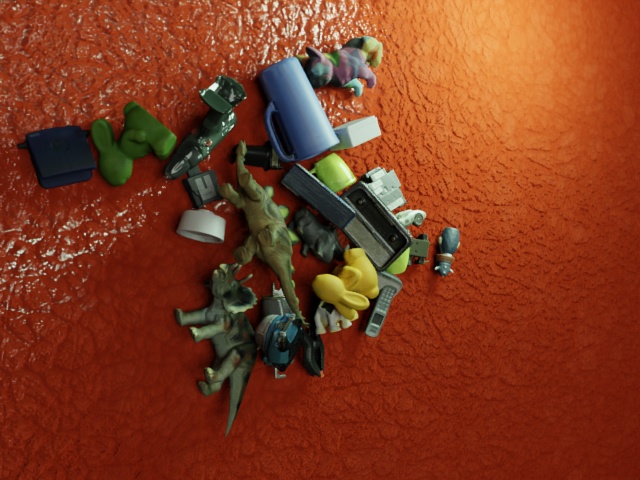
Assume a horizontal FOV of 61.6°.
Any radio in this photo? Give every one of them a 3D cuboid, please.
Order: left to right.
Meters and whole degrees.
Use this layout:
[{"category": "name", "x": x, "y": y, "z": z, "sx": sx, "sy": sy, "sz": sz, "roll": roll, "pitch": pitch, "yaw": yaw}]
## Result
[{"category": "radio", "x": 0.134, "y": -0.040, "z": 1.432, "sx": 0.131, "sy": 0.073, "sz": 0.229, "roll": -41, "pitch": 95, "yaw": 10}]

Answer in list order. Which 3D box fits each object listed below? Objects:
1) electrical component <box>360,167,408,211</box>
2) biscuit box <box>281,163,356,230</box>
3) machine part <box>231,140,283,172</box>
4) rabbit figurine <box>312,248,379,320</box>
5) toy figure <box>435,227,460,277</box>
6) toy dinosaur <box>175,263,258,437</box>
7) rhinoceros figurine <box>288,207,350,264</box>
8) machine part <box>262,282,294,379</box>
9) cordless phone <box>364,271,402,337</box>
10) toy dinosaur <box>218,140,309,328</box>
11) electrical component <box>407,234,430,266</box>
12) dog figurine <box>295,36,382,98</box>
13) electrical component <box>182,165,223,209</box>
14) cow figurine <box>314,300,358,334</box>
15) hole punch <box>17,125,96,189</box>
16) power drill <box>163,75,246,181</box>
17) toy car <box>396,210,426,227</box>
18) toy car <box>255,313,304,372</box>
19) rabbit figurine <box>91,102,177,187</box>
[{"category": "electrical component", "x": 0.173, "y": -0.137, "z": 1.522, "sx": 0.115, "sy": 0.058, "sz": 0.134, "roll": -30, "pitch": 96, "yaw": -30}, {"category": "biscuit box", "x": -0.001, "y": -0.109, "z": 1.368, "sx": 0.202, "sy": 0.059, "sz": 0.063, "roll": 40, "pitch": 100, "yaw": -1}, {"category": "machine part", "x": -0.155, "y": -0.212, "z": 1.339, "sx": 0.139, "sy": 0.039, "sz": 0.084, "roll": -4, "pitch": 100, "yaw": -33}, {"category": "rabbit figurine", "x": 0.058, "y": 0.121, "z": 1.366, "sx": 0.173, "sy": 0.122, "sz": 0.162, "roll": -10, "pitch": 67, "yaw": -39}, {"category": "toy figure", "x": 0.393, "y": 0.038, "z": 1.663, "sx": 0.057, "sy": 0.064, "sz": 0.154, "roll": 22, "pitch": 81, "yaw": -68}, {"category": "toy dinosaur", "x": -0.210, "y": 0.239, "z": 1.264, "sx": 0.192, "sy": 0.131, "sz": 0.404, "roll": -22, "pitch": 107, "yaw": -29}, {"category": "rhinoceros figurine", "x": -0.003, "y": -0.004, "z": 1.416, "sx": 0.190, "sy": 0.073, "sz": 0.112, "roll": 44, "pitch": 58, "yaw": -22}, {"category": "machine part", "x": -0.106, "y": 0.225, "z": 1.344, "sx": 0.079, "sy": 0.079, "sz": 0.243, "roll": -1, "pitch": 92, "yaw": -32}, {"category": "cordless phone", "x": 0.135, "y": 0.168, "z": 1.492, "sx": 0.146, "sy": 0.089, "sz": 0.184, "roll": 25, "pitch": 82, "yaw": -29}, {"category": "toy dinosaur", "x": -0.118, "y": -0.006, "z": 1.263, "sx": 0.198, "sy": 0.105, "sz": 0.471, "roll": -11, "pitch": 86, "yaw": -68}, {"category": "electrical component", "x": 0.297, "y": 0.030, "z": 1.614, "sx": 0.078, "sy": 0.045, "sz": 0.102, "roll": 4, "pitch": 85, "yaw": -3}, {"category": "dog figurine", "x": 0.046, "y": -0.477, "z": 1.424, "sx": 0.219, "sy": 0.109, "sz": 0.191, "roll": 14, "pitch": 83, "yaw": -28}, {"category": "electrical component", "x": -0.280, "y": -0.138, "z": 1.256, "sx": 0.075, "sy": 0.048, "sz": 0.119, "roll": -23, "pitch": 103, "yaw": -30}, {"category": "cow figurine", "x": 0.042, "y": 0.188, "z": 1.424, "sx": 0.167, "sy": 0.068, "sz": 0.098, "roll": -9, "pitch": 87, "yaw": -61}, {"category": "hole punch", "x": -0.523, "y": -0.172, "z": 1.085, "sx": 0.142, "sy": 0.092, "sz": 0.115, "roll": -19, "pitch": 96, "yaw": -26}, {"category": "power drill", "x": -0.247, "y": -0.247, "z": 1.181, "sx": 0.086, "sy": 0.207, "sz": 0.232, "roll": 35, "pitch": 52, "yaw": 0}, {"category": "toy car", "x": 0.217, "y": -0.047, "z": 1.544, "sx": 0.202, "sy": 0.074, "sz": 0.056, "roll": -21, "pitch": 99, "yaw": -30}, {"category": "toy car", "x": -0.101, "y": 0.225, "z": 1.241, "sx": 0.103, "sy": 0.161, "sz": 0.109, "roll": 21, "pitch": 57, "yaw": 14}, {"category": "rabbit figurine", "x": -0.411, "y": -0.198, "z": 1.140, "sx": 0.159, "sy": 0.121, "sz": 0.170, "roll": 42, "pitch": 84, "yaw": -21}]
